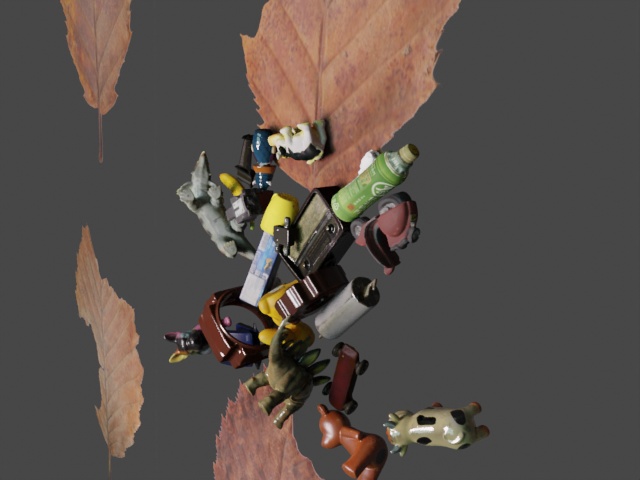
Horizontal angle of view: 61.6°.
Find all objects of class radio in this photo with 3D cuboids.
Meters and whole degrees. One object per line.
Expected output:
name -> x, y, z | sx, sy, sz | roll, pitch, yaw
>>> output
radio -> -0.003, -0.004, 1.245 | 0.131, 0.073, 0.229 | 55, 135, 24

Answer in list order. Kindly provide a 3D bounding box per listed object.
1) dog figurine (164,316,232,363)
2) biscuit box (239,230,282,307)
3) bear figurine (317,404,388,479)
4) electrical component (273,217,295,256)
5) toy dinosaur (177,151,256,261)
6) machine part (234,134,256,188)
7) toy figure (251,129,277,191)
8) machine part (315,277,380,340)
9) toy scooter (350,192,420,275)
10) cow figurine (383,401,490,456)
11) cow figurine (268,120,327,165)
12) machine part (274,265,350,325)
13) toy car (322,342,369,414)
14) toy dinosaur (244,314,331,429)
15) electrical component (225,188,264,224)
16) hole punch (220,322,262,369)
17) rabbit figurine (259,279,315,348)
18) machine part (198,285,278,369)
dog figurine -> -0.376, 0.306, 1.636 | 0.192, 0.219, 0.108 | -17, 83, 48
biscuit box -> -0.141, 0.068, 1.380 | 0.059, 0.063, 0.202 | 24, 101, 11
bear figurine -> 0.057, 0.479, 1.262 | 0.196, 0.132, 0.120 | 14, 140, 39
electrical component -> -0.087, -0.011, 1.267 | 0.063, 0.021, 0.093 | 18, 113, 45
toy dinosaur -> -0.278, -0.050, 1.513 | 0.404, 0.131, 0.192 | 58, 172, 2
machine part -> -0.195, -0.215, 1.438 | 0.084, 0.039, 0.138 | 40, 129, 41
toy figure -> -0.140, -0.202, 1.365 | 0.064, 0.058, 0.154 | 24, 121, 47
machine part -> 0.060, 0.156, 1.214 | 0.079, 0.079, 0.243 | 59, 136, 20
toy scooter -> 0.141, -0.007, 1.084 | 0.184, 0.075, 0.135 | -37, 71, 50
cow figurine -> 0.214, 0.371, 1.056 | 0.195, 0.127, 0.085 | -17, 84, 47
cow figurine -> -0.053, -0.220, 1.257 | 0.167, 0.068, 0.098 | -4, 102, 50
machine part -> -0.015, 0.125, 1.223 | 0.056, 0.179, 0.179 | 57, 135, 17
toy car -> 0.062, 0.324, 1.271 | 0.089, 0.053, 0.202 | 33, 127, 33
toy dinosaur -> -0.076, 0.321, 1.282 | 0.105, 0.198, 0.470 | 43, 162, 28
electrical component -> -0.197, -0.080, 1.381 | 0.119, 0.048, 0.075 | -32, 74, 54
hole punch -> -0.237, 0.312, 1.582 | 0.116, 0.092, 0.142 | 7, 101, 44
rabbit figurine -> -0.071, 0.201, 1.338 | 0.122, 0.162, 0.173 | -17, 104, 37
machine part -> -0.202, 0.224, 1.430 | 0.201, 0.201, 0.087 | 58, 133, 21
